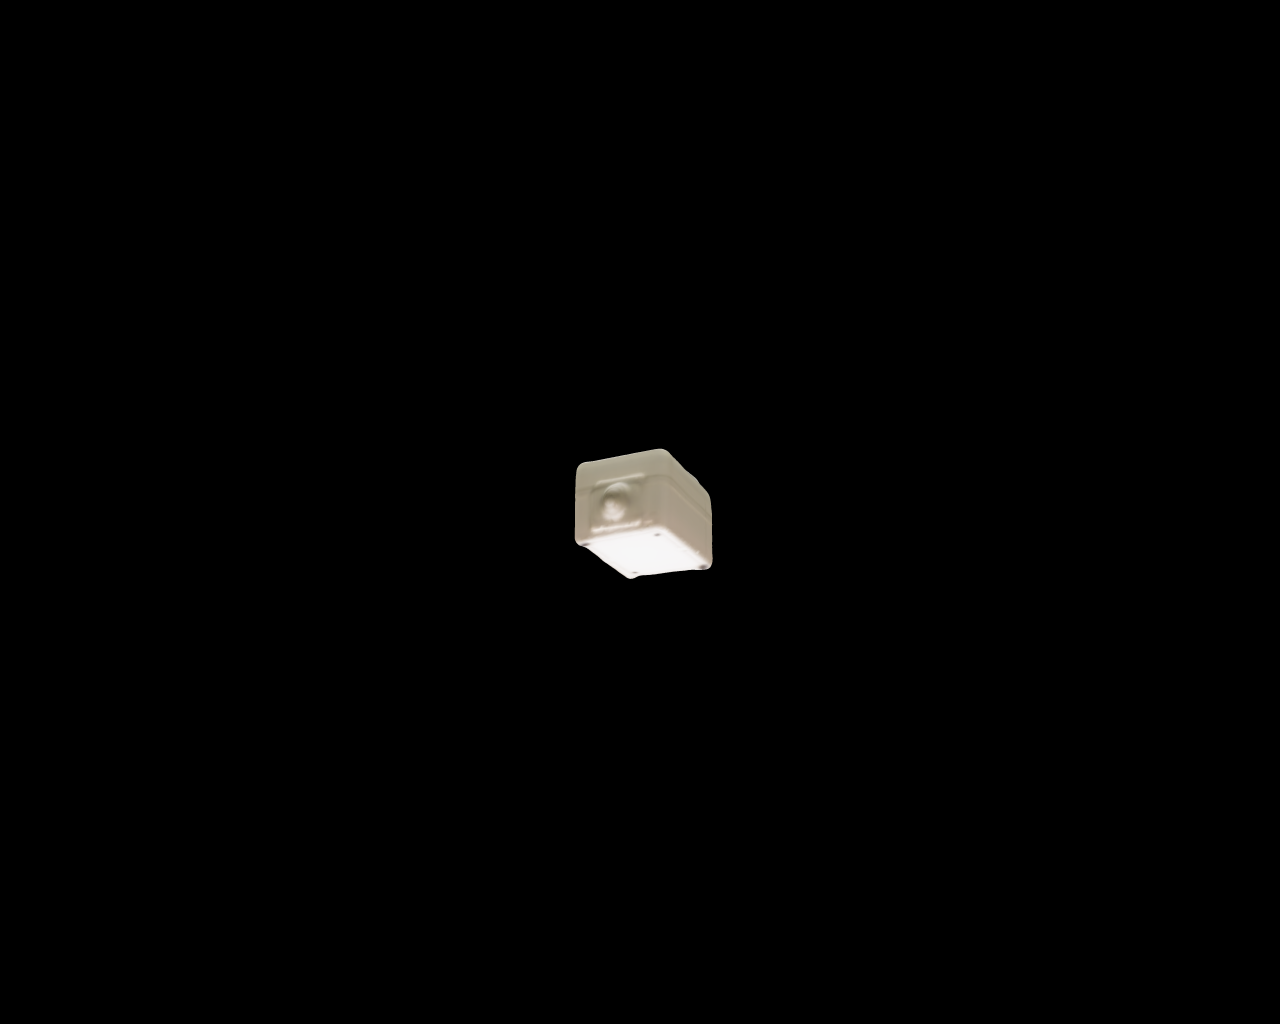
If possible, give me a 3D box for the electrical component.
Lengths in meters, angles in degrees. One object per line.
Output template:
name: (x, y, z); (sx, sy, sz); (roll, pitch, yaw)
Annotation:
electrical component: (0.001, -0.003, 0.650); (0.062, 0.061, 0.096); (-9, -24, 22)
